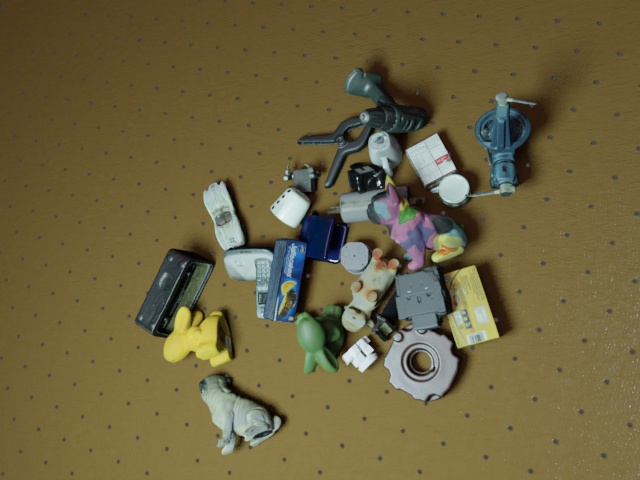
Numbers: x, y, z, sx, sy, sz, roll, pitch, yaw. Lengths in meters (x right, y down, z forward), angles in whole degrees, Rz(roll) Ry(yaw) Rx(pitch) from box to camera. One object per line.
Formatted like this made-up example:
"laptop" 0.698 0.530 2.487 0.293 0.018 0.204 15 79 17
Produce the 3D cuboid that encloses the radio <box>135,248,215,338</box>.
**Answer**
"radio" -0.379 0.139 1.403 0.073 0.131 0.229 23 87 21

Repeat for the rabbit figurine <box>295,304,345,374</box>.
"rabbit figurine" -0.013 0.231 1.253 0.121 0.170 0.159 -8 76 16

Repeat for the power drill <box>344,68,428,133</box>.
"power drill" 0.143 -0.336 1.309 0.207 0.232 0.086 50 129 38

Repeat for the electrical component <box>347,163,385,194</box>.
"electrical component" 0.107 -0.157 1.340 0.075 0.119 0.047 -17 112 -13

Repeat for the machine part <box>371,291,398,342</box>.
"machine part" 0.171 0.170 1.266 0.039 0.084 0.139 21 77 45

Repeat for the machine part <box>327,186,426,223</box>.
"machine part" 0.137 -0.087 1.321 0.243 0.079 0.079 -6 78 16

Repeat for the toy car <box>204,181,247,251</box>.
"toy car" -0.257 -0.065 1.446 0.073 0.056 0.202 -26 73 11

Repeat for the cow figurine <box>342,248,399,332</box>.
"cow figurine" 0.114 0.129 1.273 0.086 0.127 0.195 28 74 19

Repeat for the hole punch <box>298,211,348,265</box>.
"hole punch" -0.003 -0.004 1.342 0.116 0.092 0.142 9 86 22

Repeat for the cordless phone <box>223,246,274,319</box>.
"cordless phone" -0.172 0.109 1.375 0.147 0.088 0.184 -3 83 16

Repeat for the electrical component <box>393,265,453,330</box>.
"electrical component" 0.230 0.131 1.195 0.115 0.058 0.134 -18 71 28

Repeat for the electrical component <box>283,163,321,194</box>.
"electrical component" -0.048 -0.160 1.396 0.102 0.045 0.078 6 95 29

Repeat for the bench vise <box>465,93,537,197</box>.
"bench vise" 0.403 -0.221 1.191 0.129 0.240 0.223 8 66 21

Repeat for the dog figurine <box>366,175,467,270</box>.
"dog figurine" 0.215 -0.051 1.220 0.192 0.108 0.219 -21 110 13

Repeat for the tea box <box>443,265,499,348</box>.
"tea box" 0.333 0.152 1.217 0.098 0.068 0.169 -17 74 13

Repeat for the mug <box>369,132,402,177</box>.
"mug" 0.156 -0.213 1.324 0.081 0.107 0.109 -6 76 17

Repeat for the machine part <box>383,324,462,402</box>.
"machine part" 0.233 0.279 1.230 0.180 0.056 0.179 -3 79 16

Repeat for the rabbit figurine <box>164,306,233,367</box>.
"rabbit figurine" -0.325 0.250 1.371 0.173 0.121 0.162 -20 69 13

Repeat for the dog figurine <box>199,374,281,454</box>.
"dog figurine" -0.199 0.403 1.324 0.172 0.121 0.191 -9 55 -18

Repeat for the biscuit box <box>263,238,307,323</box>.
"biscuit box" -0.085 0.097 1.315 0.063 0.059 0.202 4 84 57
